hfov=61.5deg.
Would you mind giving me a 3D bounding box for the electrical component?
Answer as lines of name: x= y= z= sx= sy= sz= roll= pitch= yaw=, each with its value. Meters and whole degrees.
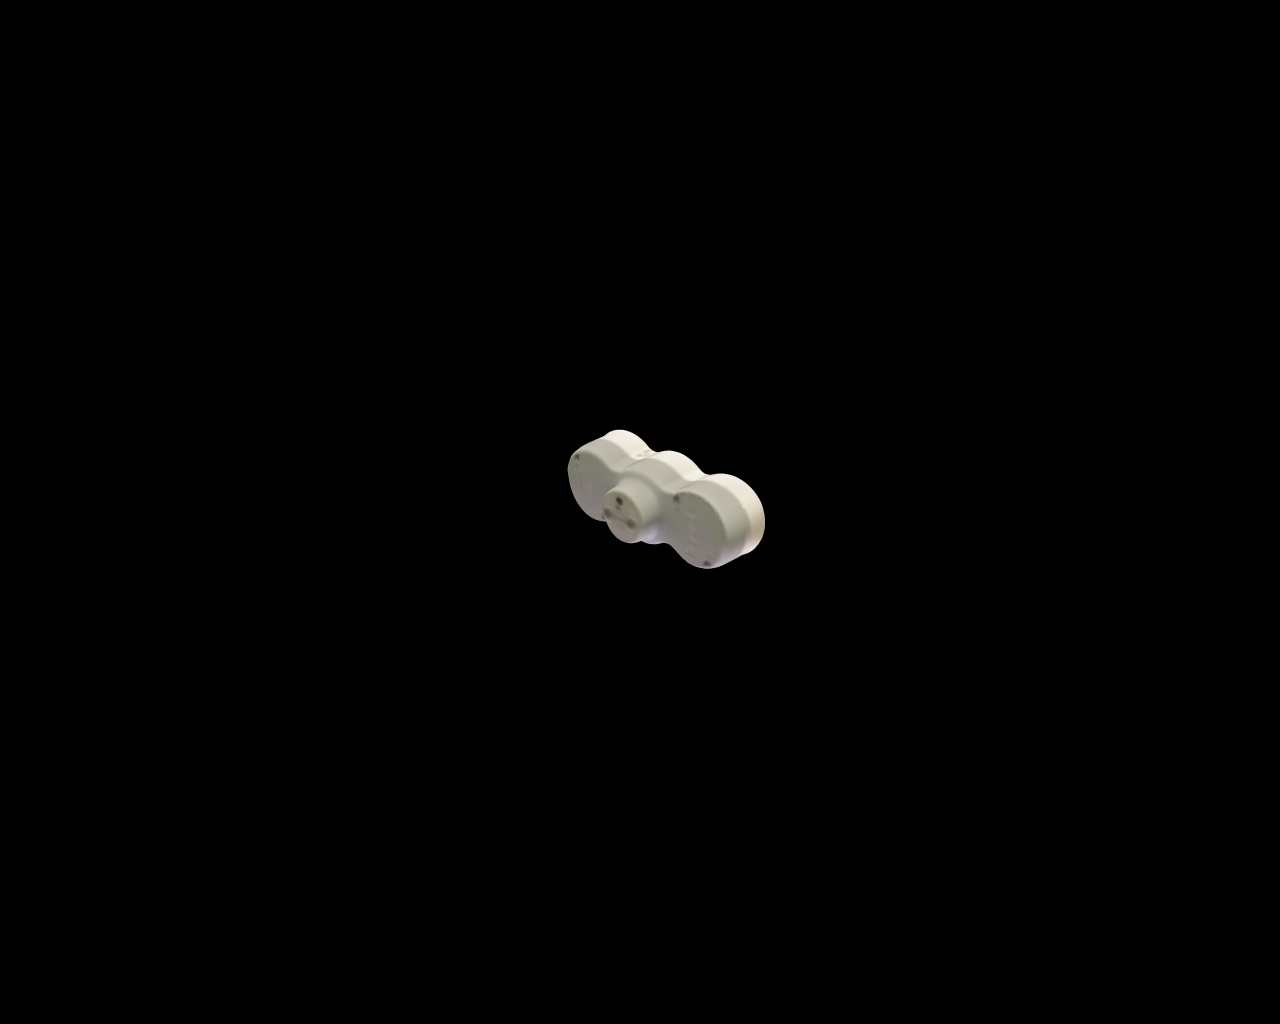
electrical component: x=0.001 y=-0.003 z=0.650 sx=0.138 sy=0.052 sz=0.074 roll=25 pitch=37 yaw=38
